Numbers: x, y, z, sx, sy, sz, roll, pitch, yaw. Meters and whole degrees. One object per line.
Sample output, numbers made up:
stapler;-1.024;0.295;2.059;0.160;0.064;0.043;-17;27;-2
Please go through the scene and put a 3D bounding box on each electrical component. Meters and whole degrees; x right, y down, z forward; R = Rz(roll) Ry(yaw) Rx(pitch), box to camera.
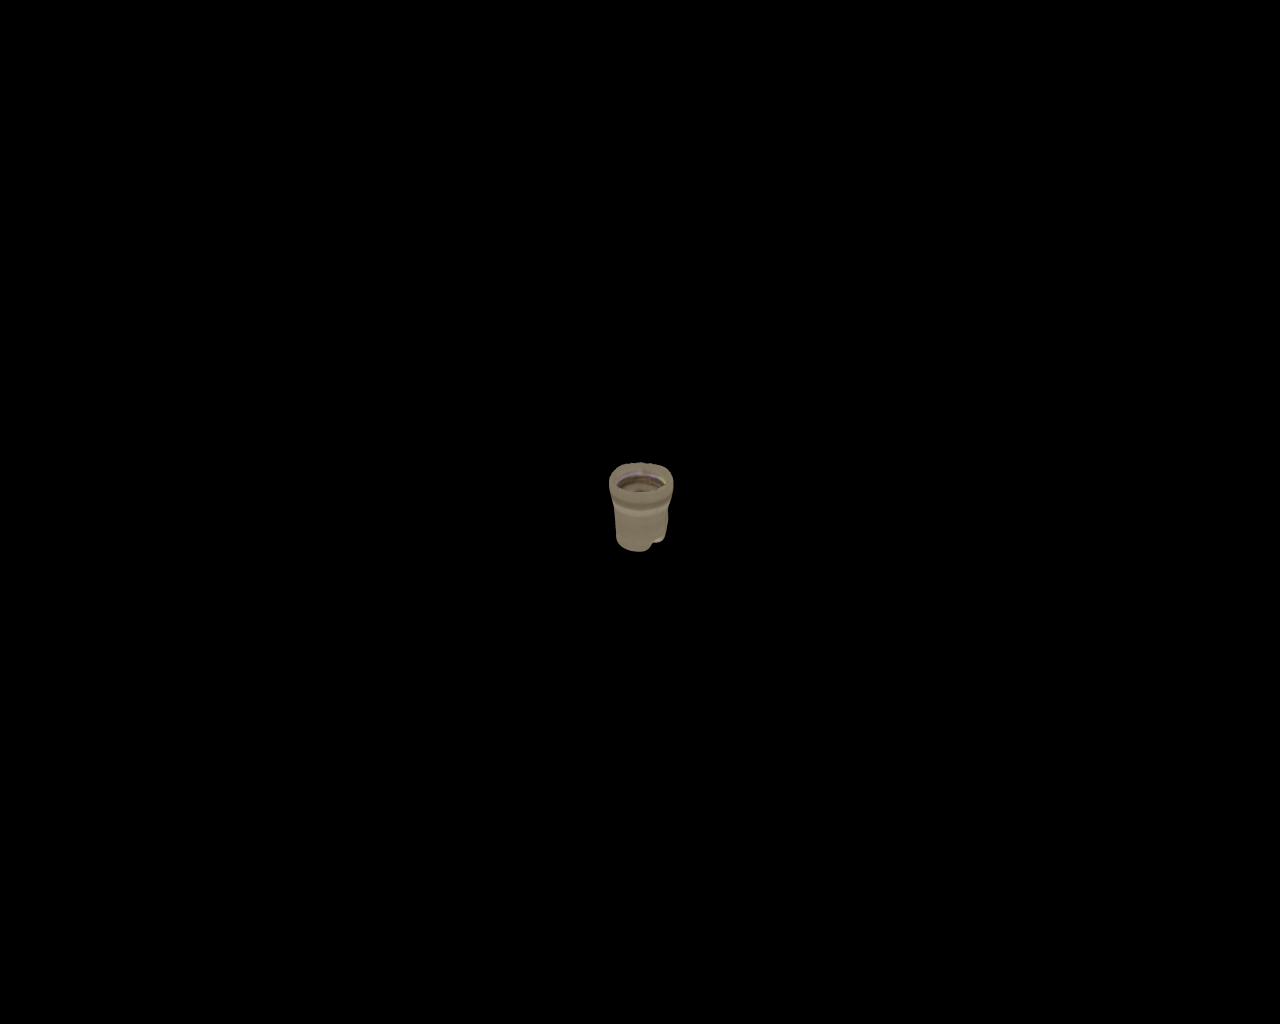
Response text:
electrical component;0.001;-0.003;0.650;0.040;0.046;0.040;0;32;0
